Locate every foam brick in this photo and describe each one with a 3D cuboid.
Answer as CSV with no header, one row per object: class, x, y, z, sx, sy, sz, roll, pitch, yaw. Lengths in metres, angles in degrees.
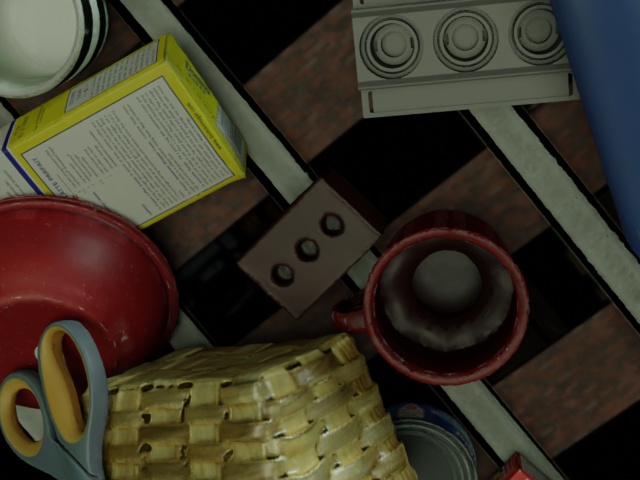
foam brick,-0.004,0.001,0.654,0.053,0.051,0.078,43,106,-3

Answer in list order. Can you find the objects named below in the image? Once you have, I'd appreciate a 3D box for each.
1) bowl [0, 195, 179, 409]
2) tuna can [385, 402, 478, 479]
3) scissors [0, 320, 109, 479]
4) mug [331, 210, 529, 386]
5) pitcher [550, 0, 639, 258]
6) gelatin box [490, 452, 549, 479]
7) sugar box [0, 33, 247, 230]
bowl,-0.169,0.053,0.658,0.162,0.055,0.162,-2,127,-3
tuna can,0.059,0.150,0.692,0.086,0.033,0.086,2,104,7
scissors,-0.140,0.147,0.601,0.096,0.016,0.202,-19,76,35
mug,0.064,0.032,0.637,0.117,0.081,0.093,-17,101,11
pitcher,0.185,-0.101,0.534,0.145,0.149,0.242,15,145,39
gelatin box,0.137,0.195,0.694,0.089,0.030,0.073,39,104,-4
sugar box,-0.142,-0.043,0.653,0.176,0.048,0.093,-24,123,15
